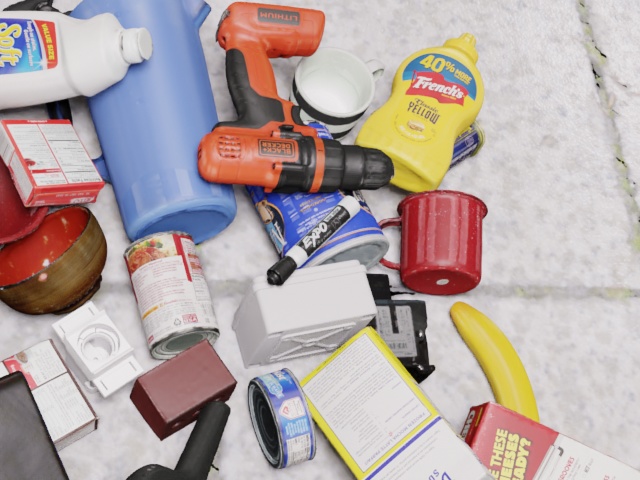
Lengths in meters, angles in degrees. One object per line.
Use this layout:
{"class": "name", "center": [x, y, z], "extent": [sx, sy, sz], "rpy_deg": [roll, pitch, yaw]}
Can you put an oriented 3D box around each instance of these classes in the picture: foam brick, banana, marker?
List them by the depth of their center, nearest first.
{"class": "marker", "center": [-0.006, 0.001, 0.956], "extent": [0.020, 0.020, 0.121], "rpy_deg": [41, 56, 7]}
{"class": "foam brick", "center": [-0.123, 0.135, 0.959], "extent": [0.078, 0.053, 0.051], "rpy_deg": [-29, 74, -26]}
{"class": "banana", "center": [0.176, 0.150, 1.044], "extent": [0.069, 0.037, 0.198], "rpy_deg": [2, 63, -17]}

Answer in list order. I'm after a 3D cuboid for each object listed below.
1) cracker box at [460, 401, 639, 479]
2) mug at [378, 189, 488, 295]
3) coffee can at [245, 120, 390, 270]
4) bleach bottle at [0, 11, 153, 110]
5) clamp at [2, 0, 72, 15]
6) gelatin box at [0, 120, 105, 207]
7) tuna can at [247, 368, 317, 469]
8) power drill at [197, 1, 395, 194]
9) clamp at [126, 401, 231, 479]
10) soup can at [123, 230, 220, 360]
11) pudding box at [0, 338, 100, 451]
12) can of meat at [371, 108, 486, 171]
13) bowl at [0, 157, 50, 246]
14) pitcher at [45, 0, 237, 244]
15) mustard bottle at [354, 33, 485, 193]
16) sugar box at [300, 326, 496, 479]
{"class": "cracker box", "center": [0.210, 0.263, 0.959], "extent": [0.213, 0.072, 0.164], "rpy_deg": [25, 75, -2]}
{"class": "mug", "center": [0.110, 0.005, 1.077], "extent": [0.117, 0.093, 0.081], "rpy_deg": [3, 67, 4]}
{"class": "coffee can", "center": [-0.008, -0.032, 1.049], "extent": [0.102, 0.103, 0.140], "rpy_deg": [-18, 70, -23]}
{"class": "bleach bottle", "center": [-0.273, -0.175, 0.999], "extent": [0.251, 0.068, 0.102], "rpy_deg": [-4, 67, 19]}
{"class": "clamp", "center": [-0.288, -0.238, 1.115], "extent": [0.120, 0.039, 0.171], "rpy_deg": [42, 61, 15]}
{"class": "gelatin box", "center": [-0.253, -0.072, 0.995], "extent": [0.073, 0.030, 0.089], "rpy_deg": [-7, 55, -43]}
{"class": "tuna can", "center": [-0.035, 0.160, 0.952], "extent": [0.033, 0.086, 0.086], "rpy_deg": [-14, 68, -20]}
{"class": "power drill", "center": [-0.025, -0.131, 1.002], "extent": [0.184, 0.057, 0.187], "rpy_deg": [4, 62, -17]}
{"class": "clamp", "center": [-0.110, 0.210, 0.850], "extent": [0.036, 0.209, 0.164], "rpy_deg": [-20, 74, 24]}
{"class": "soup can", "center": [-0.137, 0.051, 0.990], "extent": [0.068, 0.069, 0.102], "rpy_deg": [-11, 67, -21]}
{"class": "pudding box", "center": [-0.261, 0.149, 0.922], "extent": [0.113, 0.039, 0.090], "rpy_deg": [-28, 77, -23]}
{"class": "can of meat", "center": [0.113, -0.116, 1.155], "extent": [0.083, 0.057, 0.102], "rpy_deg": [-34, 76, -25]}
{"class": "bowl", "center": [-0.332, -0.043, 0.975], "extent": [0.162, 0.055, 0.162], "rpy_deg": [20, 41, -19]}
{"class": "pitcher", "center": [-0.170, -0.115, 1.043], "extent": [0.144, 0.149, 0.243], "rpy_deg": [-3, 66, -34]}
{"class": "mustard bottle", "center": [0.116, -0.143, 1.103], "extent": [0.096, 0.058, 0.191], "rpy_deg": [27, 63, 8]}
{"class": "sugar box", "center": [0.063, 0.170, 0.939], "extent": [0.093, 0.048, 0.176], "rpy_deg": [-41, 62, 4]}
